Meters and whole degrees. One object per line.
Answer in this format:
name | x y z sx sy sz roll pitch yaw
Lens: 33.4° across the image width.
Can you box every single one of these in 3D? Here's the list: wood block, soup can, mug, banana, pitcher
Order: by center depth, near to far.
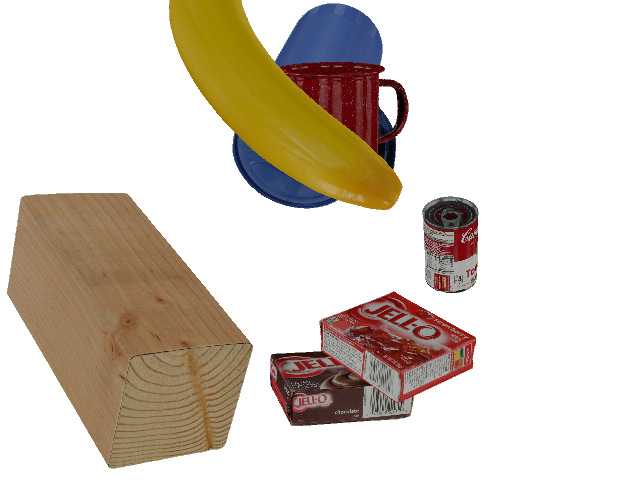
banana | -0.030 -0.087 0.519 0.069 0.198 0.037 -19 -30 -12
wood block | -0.142 0.054 0.758 0.090 0.091 0.206 -3 32 -36
mug | 0.020 -0.109 0.923 0.117 0.081 0.093 -6 16 -19
pitcher | 0.006 -0.151 1.163 0.145 0.149 0.242 -3 39 17
soup can | 0.161 0.007 1.325 0.068 0.102 0.068 -4 35 2

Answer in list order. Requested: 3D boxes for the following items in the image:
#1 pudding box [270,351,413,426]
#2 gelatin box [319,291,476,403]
pudding box | 0.017 0.129 0.959 0.113 0.039 0.090 0 16 -14
gelatin box | 0.054 0.073 0.764 0.073 0.030 0.089 -18 32 -34
